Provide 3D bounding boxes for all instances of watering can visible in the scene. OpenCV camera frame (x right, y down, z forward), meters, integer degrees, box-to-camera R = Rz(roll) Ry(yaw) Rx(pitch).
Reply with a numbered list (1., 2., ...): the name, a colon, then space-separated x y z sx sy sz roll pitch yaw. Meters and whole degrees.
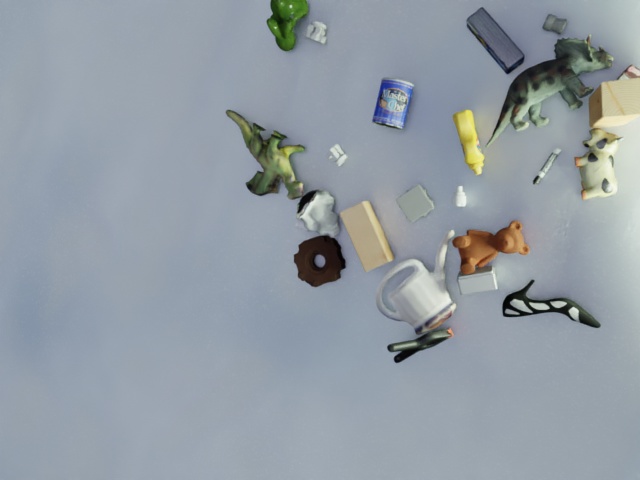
1. watering can: 0.330 0.146 1.585 0.343 0.104 0.226 -42 80 21

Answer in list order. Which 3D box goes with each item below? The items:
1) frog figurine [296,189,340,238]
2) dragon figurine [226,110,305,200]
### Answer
1. frog figurine: 0.005 -0.086 1.713 0.158 0.123 0.138 35 81 -25
2. dragon figurine: -0.201 -0.268 1.774 0.414 0.123 0.239 31 110 25
